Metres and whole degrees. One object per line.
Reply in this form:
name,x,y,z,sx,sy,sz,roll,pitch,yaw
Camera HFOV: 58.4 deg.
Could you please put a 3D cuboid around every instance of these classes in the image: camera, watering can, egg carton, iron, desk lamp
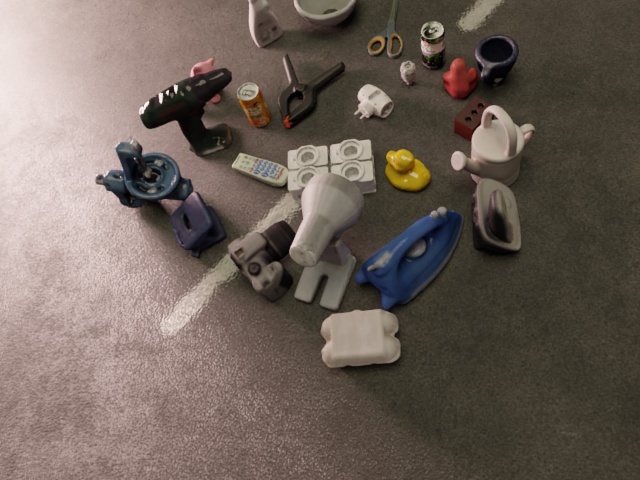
camera,-0.104,0.028,1.183,0.137,0.101,0.143,-39,63,-7
watering can,0.345,-0.183,1.130,0.100,0.194,0.173,37,78,25
egg carton,0.076,0.187,1.086,0.150,0.069,0.107,-8,64,9
iron,0.184,0.007,1.106,0.258,0.142,0.118,-42,64,-9
desk lamp,0.010,0.004,1.106,0.117,0.214,0.203,13,69,18

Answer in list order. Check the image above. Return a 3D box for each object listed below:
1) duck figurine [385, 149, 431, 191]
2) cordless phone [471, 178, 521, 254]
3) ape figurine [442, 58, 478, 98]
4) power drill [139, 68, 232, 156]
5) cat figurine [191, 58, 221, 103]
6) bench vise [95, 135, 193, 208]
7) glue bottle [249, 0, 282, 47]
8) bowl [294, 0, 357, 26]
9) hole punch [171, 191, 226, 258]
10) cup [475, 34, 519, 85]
duck figurine,0.184,-0.155,1.214,0.104,0.086,0.077,29,75,23
cordless phone,0.336,-0.066,1.082,0.094,0.185,0.147,-6,64,10
ape figurine,0.313,-0.370,1.283,0.077,0.092,0.076,10,68,17
power drill,-0.280,-0.288,1.311,0.229,0.209,0.075,-18,62,4
cat figurine,-0.302,-0.389,1.415,0.128,0.118,0.067,-27,62,-1
bench vise,-0.412,-0.140,1.264,0.207,0.220,0.121,-17,63,4
glue bottle,-0.151,-0.567,1.434,0.078,0.173,0.037,-31,62,-3
bowl,0.021,-0.606,1.470,0.167,0.075,0.167,-5,64,10
hole punch,-0.276,-0.034,1.256,0.101,0.091,0.108,-31,62,-3
cup,0.385,-0.381,1.271,0.091,0.095,0.118,22,72,21
